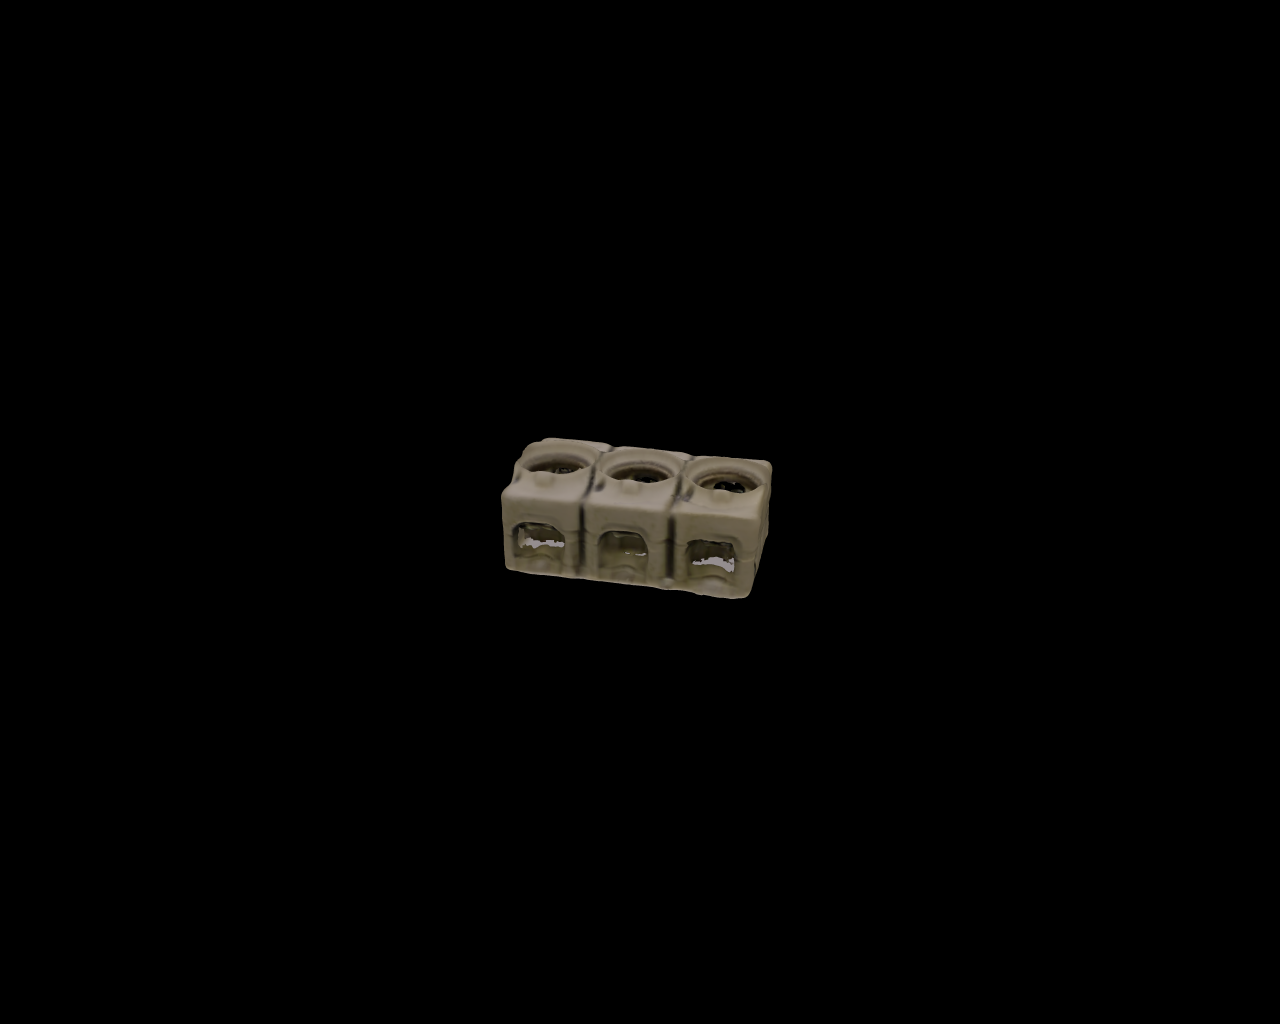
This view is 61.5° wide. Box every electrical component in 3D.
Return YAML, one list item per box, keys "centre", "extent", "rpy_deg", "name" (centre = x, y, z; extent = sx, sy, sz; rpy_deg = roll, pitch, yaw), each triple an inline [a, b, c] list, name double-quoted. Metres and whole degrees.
- centre: [0.001, -0.003, 0.650]
  extent: [0.150, 0.061, 0.090]
  rpy_deg: [6, 28, 12]
  name: "electrical component"
